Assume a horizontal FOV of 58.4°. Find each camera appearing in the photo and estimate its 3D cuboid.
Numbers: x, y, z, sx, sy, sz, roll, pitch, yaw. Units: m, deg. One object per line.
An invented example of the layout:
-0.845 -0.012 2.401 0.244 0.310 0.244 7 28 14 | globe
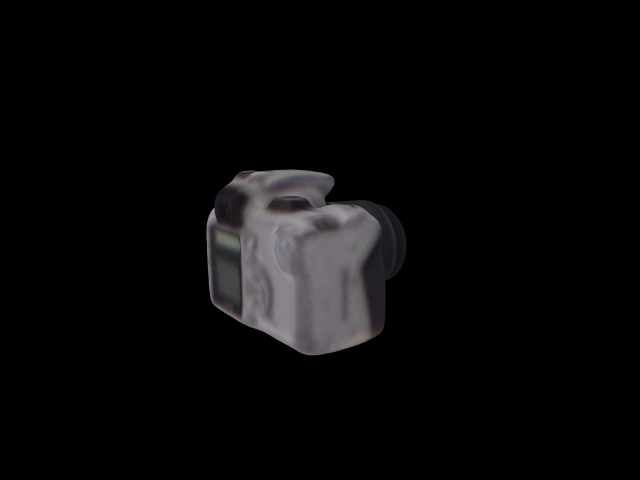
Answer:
0.004 0.001 0.400 0.137 0.101 0.142 -8 14 -34 | camera
